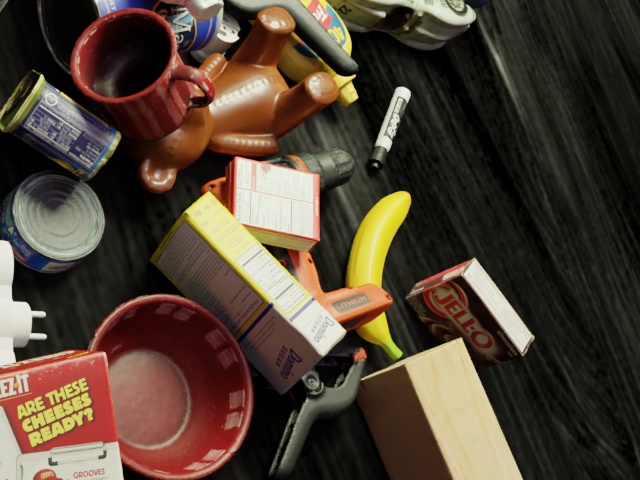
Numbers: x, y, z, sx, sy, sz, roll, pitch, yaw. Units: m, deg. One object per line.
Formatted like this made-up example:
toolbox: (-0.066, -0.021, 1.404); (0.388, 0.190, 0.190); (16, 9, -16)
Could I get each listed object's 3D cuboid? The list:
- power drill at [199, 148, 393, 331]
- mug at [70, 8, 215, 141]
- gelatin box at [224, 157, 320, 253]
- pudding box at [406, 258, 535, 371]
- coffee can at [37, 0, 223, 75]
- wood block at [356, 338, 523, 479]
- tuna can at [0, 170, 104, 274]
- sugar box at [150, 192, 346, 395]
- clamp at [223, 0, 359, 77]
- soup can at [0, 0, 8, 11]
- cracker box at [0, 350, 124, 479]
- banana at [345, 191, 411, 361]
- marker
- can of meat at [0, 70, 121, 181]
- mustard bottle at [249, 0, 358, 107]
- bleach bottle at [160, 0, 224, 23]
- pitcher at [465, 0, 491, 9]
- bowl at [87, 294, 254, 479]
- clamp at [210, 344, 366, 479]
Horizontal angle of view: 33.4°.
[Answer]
power drill: (-0.007, 0.001, 1.052); (0.184, 0.057, 0.188); (-20, 72, -34)
mug: (-0.145, -0.137, 0.918); (0.117, 0.081, 0.093); (8, 69, 14)
gelatin box: (-0.045, -0.033, 0.996); (0.089, 0.030, 0.073); (11, 59, -20)
pudding box: (0.159, 0.083, 1.136); (0.113, 0.090, 0.039); (50, 50, -10)
coffee can: (-0.177, -0.216, 1.002); (0.140, 0.103, 0.103); (-23, 86, -40)
wood block: (0.125, 0.215, 1.056); (0.090, 0.091, 0.206); (-18, 82, -41)
tuna can: (-0.231, -0.016, 0.923); (0.086, 0.034, 0.086); (15, 63, -32)
sugar box: (-0.066, 0.049, 0.958); (0.176, 0.093, 0.048); (44, 50, 1)
clamp: (-0.044, -0.253, 1.091); (0.209, 0.036, 0.164); (2, 76, -26)
soup can: (-0.301, -0.213, 0.908); (0.068, 0.102, 0.068); (15, 63, -32)
cracker box: (-0.227, 0.201, 0.780); (0.163, 0.072, 0.214); (-11, 93, -39)
banana: (0.059, 0.027, 1.122); (0.069, 0.037, 0.197); (28, 57, -36)
marker: (0.078, -0.125, 1.209); (0.020, 0.020, 0.121); (36, 54, -20)
can of meat: (-0.225, -0.098, 0.919); (0.083, 0.102, 0.057); (35, 88, -24)
mustard bottle: (-0.021, -0.227, 1.152); (0.096, 0.058, 0.191); (-40, 97, -39)
bleach bottle: (-0.173, -0.297, 0.946); (0.102, 0.068, 0.251); (-28, 79, -41)
pitcher: (0.106, -0.378, 1.276); (0.242, 0.149, 0.145); (12, 80, -30)
bowl: (-0.138, 0.131, 0.917); (0.161, 0.055, 0.162); (15, 63, -32)
clamp: (-0.015, 0.152, 1.009); (0.171, 0.039, 0.120); (-14, 77, -37)
